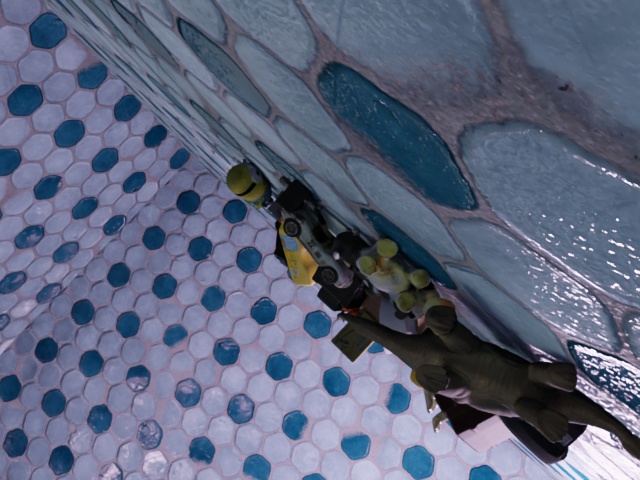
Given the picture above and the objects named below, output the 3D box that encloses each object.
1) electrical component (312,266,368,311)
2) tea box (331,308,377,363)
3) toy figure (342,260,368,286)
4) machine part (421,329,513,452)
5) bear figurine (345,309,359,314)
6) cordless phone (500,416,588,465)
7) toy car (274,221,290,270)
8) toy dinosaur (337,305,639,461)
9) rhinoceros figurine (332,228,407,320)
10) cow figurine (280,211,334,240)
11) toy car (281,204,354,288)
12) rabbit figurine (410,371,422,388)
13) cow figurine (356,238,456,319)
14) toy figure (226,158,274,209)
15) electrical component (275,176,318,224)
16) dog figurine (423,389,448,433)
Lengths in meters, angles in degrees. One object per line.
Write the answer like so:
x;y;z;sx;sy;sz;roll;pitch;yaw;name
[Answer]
0.051;0.082;1.134;0.115;0.134;0.058;39;-161;34;electrical component
0.083;0.209;1.169;0.068;0.098;0.169;43;176;10;tea box
0.089;0.047;1.022;0.154;0.064;0.058;40;-157;-13;toy figure
0.261;0.261;0.971;0.201;0.087;0.201;48;-165;-45;machine part
0.134;0.151;1.360;0.196;0.120;0.132;18;137;-15;bear figurine
0.319;0.256;0.870;0.146;0.089;0.184;44;-179;-16;cordless phone
-0.068;0.001;1.558;0.103;0.161;0.109;-10;-155;-36;toy car
0.192;0.172;0.725;0.472;0.105;0.198;24;168;32;toy dinosaur
0.098;0.057;0.927;0.190;0.073;0.112;40;176;26;rhinoceros figurine
-0.002;-0.004;1.190;0.127;0.085;0.194;47;177;24;cow figurine
-0.002;0.008;1.054;0.201;0.056;0.073;51;-155;1;toy car
0.330;0.336;1.311;0.173;0.122;0.162;13;159;41;rabbit figurine
0.129;0.071;0.824;0.167;0.068;0.098;43;175;0;cow figurine
-0.177;-0.133;1.386;0.082;0.089;0.180;34;170;20;toy figure
-0.051;-0.077;1.013;0.094;0.063;0.021;43;176;15;electrical component
0.323;0.318;1.145;0.121;0.191;0.172;-80;-28;-52;dog figurine
